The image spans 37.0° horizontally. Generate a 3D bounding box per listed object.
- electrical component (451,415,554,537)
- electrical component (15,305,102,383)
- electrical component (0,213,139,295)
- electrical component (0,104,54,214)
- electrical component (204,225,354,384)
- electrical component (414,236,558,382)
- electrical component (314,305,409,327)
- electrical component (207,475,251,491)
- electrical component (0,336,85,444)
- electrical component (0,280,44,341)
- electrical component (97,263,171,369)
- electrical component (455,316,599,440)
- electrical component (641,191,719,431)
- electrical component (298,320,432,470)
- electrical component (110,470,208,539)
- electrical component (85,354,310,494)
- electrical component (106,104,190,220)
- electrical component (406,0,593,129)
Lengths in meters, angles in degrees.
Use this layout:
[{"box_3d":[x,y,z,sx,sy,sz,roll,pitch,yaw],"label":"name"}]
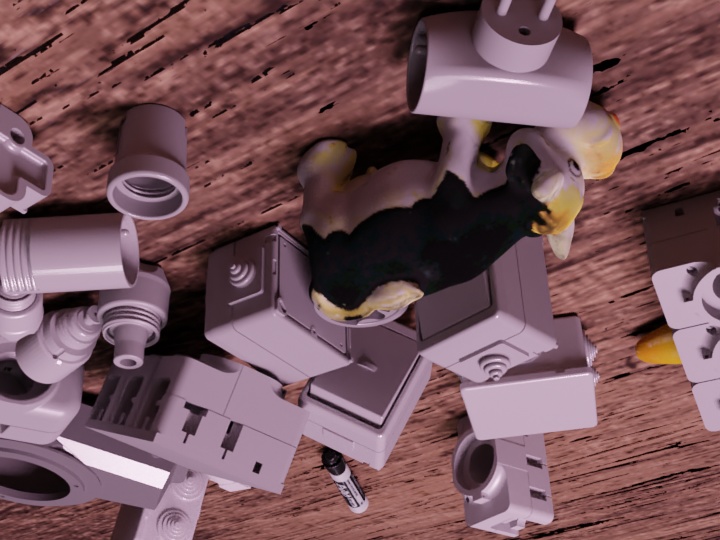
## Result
[{"box_3d":[0.110,0.155,0.842,0.056,0.089,0.050,21,141,-32],"label":"electrical component"},{"box_3d":[-0.190,0.044,0.696,0.040,0.040,0.078,24,139,-35],"label":"electrical component"},{"box_3d":[-0.171,-0.009,0.611,0.081,0.043,0.043,-3,147,2],"label":"electrical component"},{"box_3d":[-0.202,-0.051,0.531,0.057,0.058,0.078,-25,141,27],"label":"electrical component"},{"box_3d":[-0.055,0.021,0.648,0.061,0.061,0.096,-20,143,26],"label":"electrical component"},{"box_3d":[0.068,0.017,0.616,0.061,0.096,0.062,27,137,-37],"label":"electrical component"},{"box_3d":[0.000,0.000,0.631,0.055,0.047,0.055,-2,148,-1],"label":"electrical component"},{"box_3d":[-0.099,0.152,0.867,0.066,0.048,0.055,-13,153,17],"label":"electrical component"},{"box_3d":[-0.241,0.078,0.734,0.095,0.053,0.059,16,143,-26],"label":"electrical component"},{"box_3d":[-0.211,0.015,0.656,0.035,0.035,0.061,6,144,-13],"label":"electrical component"},{"box_3d":[-0.139,0.029,0.655,0.043,0.062,0.043,-1,147,-1],"label":"electrical component"},{"box_3d":[0.118,0.076,0.756,0.100,0.048,0.099,-8,147,10],"label":"electrical component"},{"box_3d":[0.233,0.027,0.639,0.089,0.061,0.150,-15,130,20],"label":"electrical component"},{"box_3d":[0.008,0.069,0.704,0.062,0.096,0.061,23,150,13],"label":"electrical component"},{"box_3d":[-0.171,0.209,0.904,0.048,0.099,0.099,25,140,-17],"label":"electrical component"},{"box_3d":[-0.108,0.094,0.702,0.089,0.061,0.150,28,163,-24],"label":"electrical component"},{"box_3d":[-0.105,-0.055,0.540,0.040,0.046,0.040,-2,147,-1],"label":"electrical component"},{"box_3d":[0.067,-0.100,0.482,0.077,0.043,0.079,4,147,-10],"label":"electrical component"}]
